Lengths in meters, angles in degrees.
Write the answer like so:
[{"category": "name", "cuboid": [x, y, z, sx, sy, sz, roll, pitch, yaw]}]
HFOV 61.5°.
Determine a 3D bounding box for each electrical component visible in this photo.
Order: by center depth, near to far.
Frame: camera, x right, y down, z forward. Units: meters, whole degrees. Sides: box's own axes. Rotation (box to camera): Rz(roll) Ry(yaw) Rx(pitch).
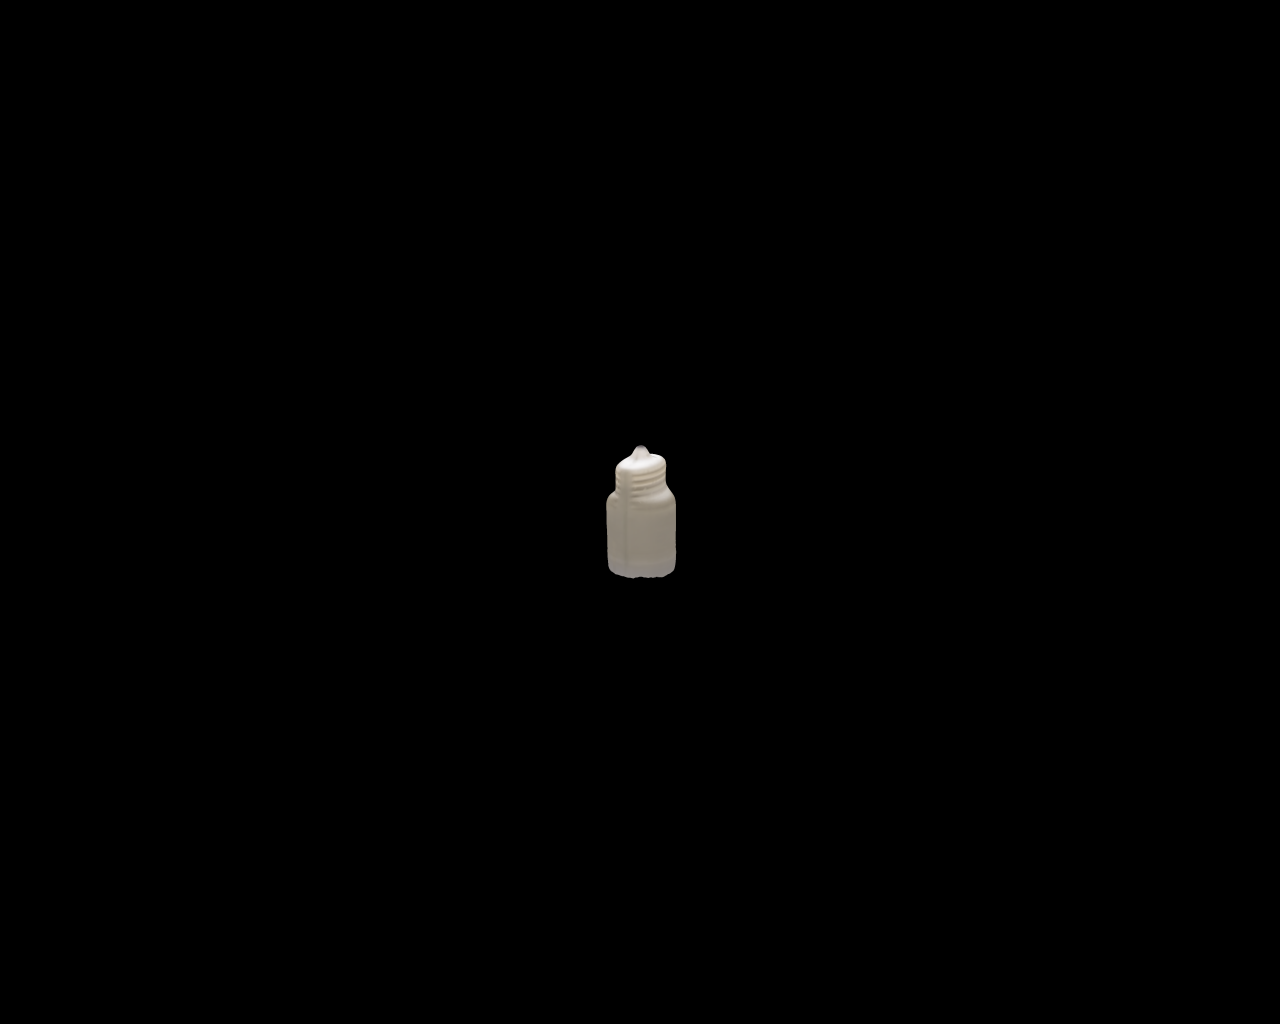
[{"category": "electrical component", "cuboid": [0.001, -0.003, 0.650, 0.043, 0.080, 0.043, 0, 18, 0]}]
